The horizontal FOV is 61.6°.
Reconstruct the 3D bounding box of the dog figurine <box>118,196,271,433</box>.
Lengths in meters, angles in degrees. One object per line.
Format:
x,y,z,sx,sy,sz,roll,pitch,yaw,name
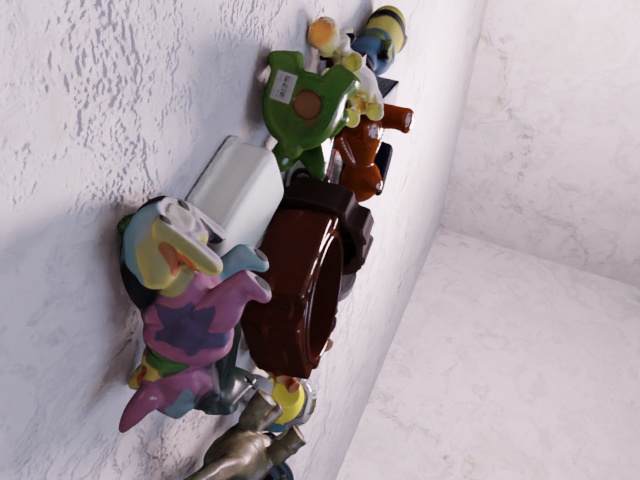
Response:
-0.158,0.087,0.550,0.219,0.191,0.109,-50,-155,9,dog figurine

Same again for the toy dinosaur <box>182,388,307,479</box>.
-0.121,0.327,0.791,0.198,0.105,0.470,-43,161,-12,toy dinosaur

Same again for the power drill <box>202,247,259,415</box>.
-0.118,0.128,0.762,0.232,0.086,0.207,-40,148,-59,power drill

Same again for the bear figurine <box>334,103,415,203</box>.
0.084,-0.139,0.950,0.120,0.132,0.195,-20,124,-28,bear figurine

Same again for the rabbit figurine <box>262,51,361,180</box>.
-0.012,-0.164,0.739,0.170,0.121,0.159,-60,159,-81,rabbit figurine

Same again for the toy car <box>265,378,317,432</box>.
-0.059,0.336,1.128,0.109,0.103,0.161,50,61,-72,toy car

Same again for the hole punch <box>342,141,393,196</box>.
0.074,-0.155,1.084,0.116,0.092,0.142,-136,-128,-60,hole punch

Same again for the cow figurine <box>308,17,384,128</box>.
0.043,-0.261,0.814,0.167,0.068,0.098,61,25,-23,cow figurine

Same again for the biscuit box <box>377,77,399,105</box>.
0.096,-0.263,1.064,0.203,0.063,0.059,-52,155,-48,biscuit box

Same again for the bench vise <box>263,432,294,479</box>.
-0.114,0.522,1.080,0.240,0.129,0.223,-79,177,-82,bench vise

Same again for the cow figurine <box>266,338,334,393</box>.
-0.041,0.168,1.003,0.195,0.127,0.085,-52,137,-8,cow figurine

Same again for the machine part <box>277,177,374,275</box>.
0.000,-0.021,0.835,0.179,0.180,0.056,86,24,-51,machine part

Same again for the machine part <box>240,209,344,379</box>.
-0.029,0.073,0.747,0.200,0.087,0.201,82,20,-49,machine part

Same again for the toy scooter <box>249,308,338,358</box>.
-0.044,0.133,0.922,0.075,0.184,0.135,45,28,-28,toy scooter

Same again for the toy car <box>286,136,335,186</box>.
-0.008,-0.150,0.867,0.073,0.056,0.201,-10,115,-65,toy car

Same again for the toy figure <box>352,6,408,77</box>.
0.106,-0.355,0.974,0.180,0.082,0.089,-55,159,-38,toy figure
